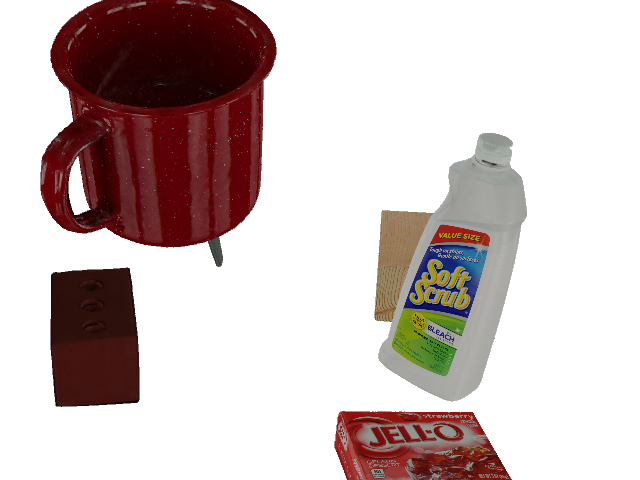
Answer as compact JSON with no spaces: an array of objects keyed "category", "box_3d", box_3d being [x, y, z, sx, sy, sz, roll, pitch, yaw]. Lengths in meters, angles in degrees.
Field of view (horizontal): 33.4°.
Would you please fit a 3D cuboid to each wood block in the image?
[{"category":"wood block","box_3d":[0.130,0.036,1.587,0.091,0.090,0.206,4,24,3]}]

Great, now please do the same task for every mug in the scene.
[{"category":"mug","box_3d":[-0.073,-0.045,0.463,0.093,0.081,0.117,27,48,22]}]

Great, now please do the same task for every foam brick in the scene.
[{"category":"foam brick","box_3d":[-0.144,0.061,0.678,0.053,0.051,0.078,-3,33,-13]}]

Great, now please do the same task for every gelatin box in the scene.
[{"category":"gelatin box","box_3d":[0.058,0.130,0.628,0.089,0.030,0.073,3,23,-13]}]

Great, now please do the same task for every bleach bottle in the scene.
[{"category":"bleach bottle","box_3d":[0.124,0.019,0.966,0.103,0.251,0.067,29,34,30]}]

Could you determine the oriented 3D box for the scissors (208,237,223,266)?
[{"category":"scissors","box_3d":[-0.118,-0.082,1.141,0.096,0.202,0.016,-33,13,-35]}]
